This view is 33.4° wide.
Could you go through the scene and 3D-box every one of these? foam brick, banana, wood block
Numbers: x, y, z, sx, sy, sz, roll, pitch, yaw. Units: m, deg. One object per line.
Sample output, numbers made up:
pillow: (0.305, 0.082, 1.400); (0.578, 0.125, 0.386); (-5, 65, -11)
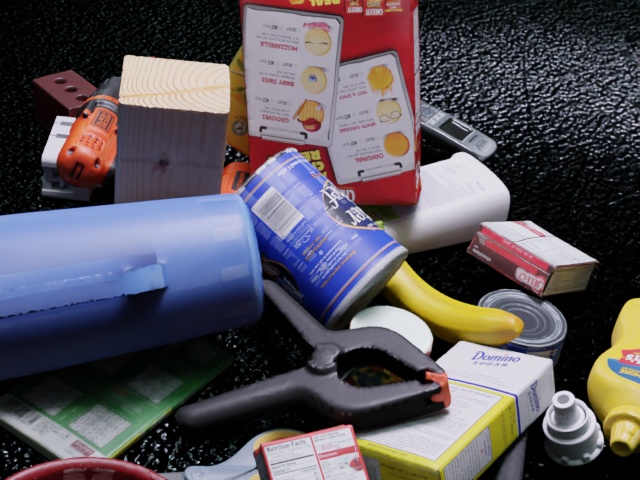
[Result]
foam brick: (-0.276, -0.145, 1.181); (0.052, 0.051, 0.078); (-23, 46, -38)
banana: (0.105, 0.055, 0.966); (0.037, 0.069, 0.198); (-29, 43, -26)
wood block: (-0.133, -0.045, 0.935); (0.090, 0.206, 0.090); (4, 35, -9)

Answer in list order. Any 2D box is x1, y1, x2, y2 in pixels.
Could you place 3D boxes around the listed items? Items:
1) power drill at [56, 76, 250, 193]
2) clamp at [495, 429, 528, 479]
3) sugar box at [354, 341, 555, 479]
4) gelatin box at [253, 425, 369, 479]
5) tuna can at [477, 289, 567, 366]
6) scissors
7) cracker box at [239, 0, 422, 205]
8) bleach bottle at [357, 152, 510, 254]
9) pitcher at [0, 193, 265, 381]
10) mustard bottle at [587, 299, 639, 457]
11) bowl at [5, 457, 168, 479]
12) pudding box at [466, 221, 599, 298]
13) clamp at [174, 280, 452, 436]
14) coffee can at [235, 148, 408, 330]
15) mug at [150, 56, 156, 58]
power drill: (-0.158, -0.081, 1.065); (0.187, 0.057, 0.184); (25, 33, -11)
clamp: (0.155, 0.209, 0.787); (0.120, 0.039, 0.171); (22, 36, 31)
sugar box: (0.105, 0.143, 0.845); (0.094, 0.048, 0.175); (9, 25, 39)
gelatin box: (-0.001, 0.183, 0.764); (0.073, 0.030, 0.089); (-9, 65, -23)
tuna can: (0.182, 0.083, 0.980); (0.086, 0.034, 0.086); (7, 34, -5)
scissors: (-0.082, 0.168, 0.805); (0.201, 0.016, 0.096); (11, 32, -1)
cracker box: (0.013, -0.145, 1.020); (0.164, 0.214, 0.072); (1, 20, 12)
bleach bottle: (0.065, -0.024, 1.084); (0.250, 0.068, 0.103); (-13, 37, -26)
pitcher: (-0.169, 0.033, 0.834); (0.242, 0.145, 0.149); (-9, 45, -9)
mustard bottle: (0.285, 0.124, 0.925); (0.096, 0.058, 0.191); (24, 37, 18)
bowl: (-0.153, 0.216, 0.685); (0.162, 0.055, 0.162); (7, 35, -5)
pudding box: (0.210, 0.017, 1.049); (0.090, 0.039, 0.113); (35, 22, 30)
clamp: (-0.003, 0.109, 0.840); (0.210, 0.036, 0.164); (12, 48, 29)
coffee can: (-0.006, 0.001, 0.956); (0.140, 0.103, 0.102); (43, 43, 11)
mug: (-0.168, -0.135, 1.173); (0.081, 0.093, 0.117); (22, 66, 9)
